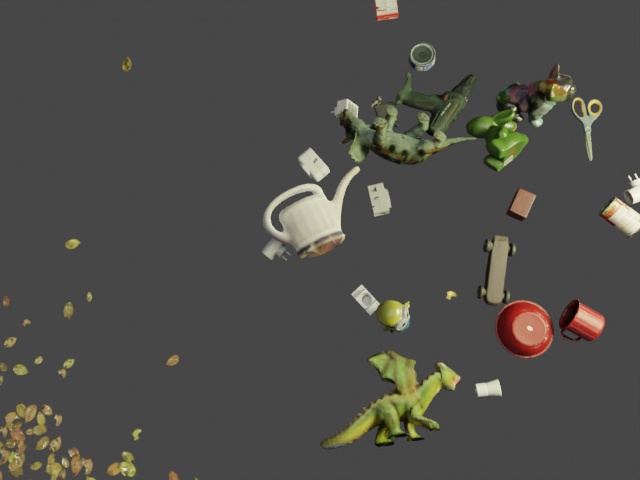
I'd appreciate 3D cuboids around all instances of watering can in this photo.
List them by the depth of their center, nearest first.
[{"bbox_3d":[0.005,-0.078,1.553,0.349,0.102,0.226,-25,78,-9],"label":"watering can"}]

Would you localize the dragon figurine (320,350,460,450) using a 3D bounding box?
[{"bbox_3d":[0.192,0.434,1.433,0.410,0.119,0.248,-8,60,3],"label":"dragon figurine"}]
